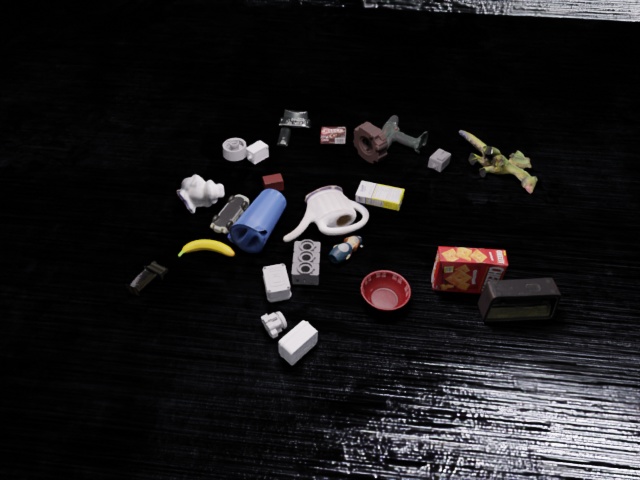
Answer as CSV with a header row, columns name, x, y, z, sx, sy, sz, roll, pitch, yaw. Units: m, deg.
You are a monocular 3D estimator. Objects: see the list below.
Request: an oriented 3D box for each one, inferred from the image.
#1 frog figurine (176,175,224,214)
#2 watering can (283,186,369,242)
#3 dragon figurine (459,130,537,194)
name,x,y,z,sx,sy,sz,roll,pitch,yaw
frog figurine,-0.448,-0.189,1.969,0.159,0.135,0.124,-25,19,0
watering can,0.006,-0.096,1.902,0.349,0.101,0.229,-11,46,-18
dragon figurine,0.777,-0.347,2.192,0.243,0.119,0.420,2,45,-23
